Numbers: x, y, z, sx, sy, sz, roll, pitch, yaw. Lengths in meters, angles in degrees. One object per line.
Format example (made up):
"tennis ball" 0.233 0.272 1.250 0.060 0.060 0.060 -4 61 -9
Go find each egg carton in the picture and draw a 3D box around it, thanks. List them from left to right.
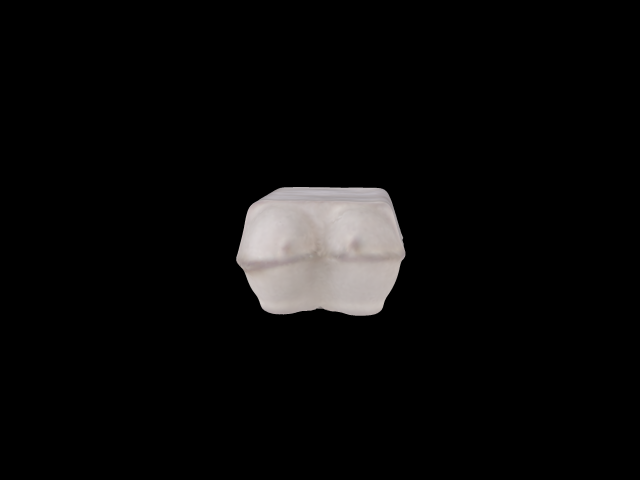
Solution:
"egg carton" 0.004 0.001 0.400 0.107 0.069 0.150 1 11 4
